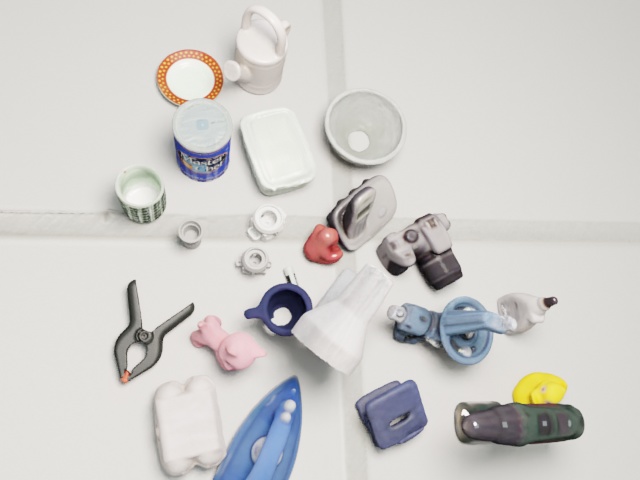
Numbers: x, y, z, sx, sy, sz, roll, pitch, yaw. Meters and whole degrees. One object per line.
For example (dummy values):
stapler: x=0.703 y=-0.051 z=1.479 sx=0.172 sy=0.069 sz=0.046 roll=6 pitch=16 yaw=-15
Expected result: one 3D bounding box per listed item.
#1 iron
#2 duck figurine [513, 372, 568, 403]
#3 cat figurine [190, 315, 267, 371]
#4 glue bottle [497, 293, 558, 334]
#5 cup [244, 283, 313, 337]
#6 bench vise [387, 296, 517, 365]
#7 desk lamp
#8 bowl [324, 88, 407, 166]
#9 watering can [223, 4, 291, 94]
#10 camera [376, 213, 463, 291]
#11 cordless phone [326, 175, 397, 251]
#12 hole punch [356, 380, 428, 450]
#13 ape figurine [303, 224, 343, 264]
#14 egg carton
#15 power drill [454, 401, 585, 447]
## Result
iron: x=-0.083 y=0.336 z=0.923 sx=0.118 sy=0.141 sz=0.258 roll=25 pitch=71 yaw=-3
duck figurine: x=0.425 y=0.286 z=1.071 sx=0.105 sy=0.086 sz=0.077 roll=-15 pitch=78 yaw=-15
cat figurine: x=-0.156 y=0.176 z=0.967 sx=0.128 sy=0.117 sz=0.067 roll=36 pitch=71 yaw=1
glue bottle: x=0.388 y=0.128 z=1.062 sx=0.037 sy=0.173 sz=0.078 roll=-2 pitch=75 yaw=-12
cup: x=-0.077 y=0.130 z=1.008 sx=0.118 sy=0.095 sz=0.091 roll=-6 pitch=76 yaw=-13
bench vise: x=0.229 y=0.158 z=0.996 sx=0.207 sy=0.219 sz=0.121 roll=-3 pitch=75 yaw=-12
desk lamp: x=0.042 y=0.126 z=0.971 sx=0.118 sy=0.213 sz=0.203 roll=37 pitch=71 yaw=1
bowl: x=0.085 y=-0.215 z=1.150 sx=0.167 sy=0.074 sz=0.167 roll=3 pitch=74 yaw=-11
watering can: x=-0.113 y=-0.362 z=1.088 sx=0.101 sy=0.194 sz=0.173 roll=19 pitch=72 yaw=-5
camera: x=0.204 y=0.029 z=1.091 sx=0.143 sy=0.100 sz=0.137 roll=-26 pitch=81 yaw=-17
cordless phone: x=0.092 y=-0.067 z=1.051 sx=0.094 sy=0.185 sz=0.148 roll=45 pitch=71 yaw=4
hole punch: x=0.133 y=0.305 z=1.003 sx=0.109 sy=0.091 sz=0.101 roll=-24 pitch=80 yaw=-17
ape figurine: x=0.010 y=0.004 z=1.063 sx=0.076 sy=0.092 sz=0.078 roll=-11 pitch=77 yaw=-14
egg carton: x=-0.216 y=0.304 z=0.944 sx=0.107 sy=0.069 sz=0.150 roll=-10 pitch=77 yaw=-14
power drill: x=0.313 y=0.313 z=0.975 sx=0.230 sy=0.208 sz=0.075 roll=1 pitch=74 yaw=-11
